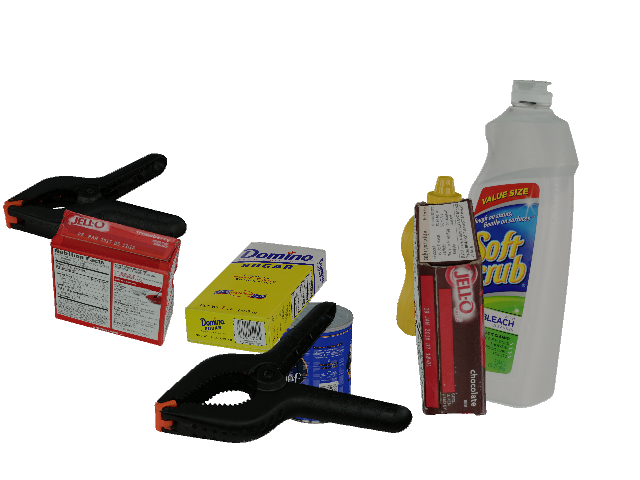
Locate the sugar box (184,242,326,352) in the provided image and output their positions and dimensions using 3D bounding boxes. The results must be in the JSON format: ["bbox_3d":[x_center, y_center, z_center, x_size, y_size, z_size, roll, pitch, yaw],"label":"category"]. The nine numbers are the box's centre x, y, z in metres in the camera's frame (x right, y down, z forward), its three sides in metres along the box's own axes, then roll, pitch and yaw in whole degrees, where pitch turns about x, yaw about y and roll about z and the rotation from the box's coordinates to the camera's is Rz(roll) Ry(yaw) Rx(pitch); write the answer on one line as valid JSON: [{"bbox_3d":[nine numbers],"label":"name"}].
[{"bbox_3d":[-0.064,0.055,1.130,0.093,0.048,0.176,6,27,17],"label":"sugar box"}]

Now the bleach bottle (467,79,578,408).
[{"bbox_3d":[0.148,-0.001,0.847,0.103,0.251,0.067,13,15,40],"label":"bleach bottle"}]

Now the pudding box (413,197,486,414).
[{"bbox_3d":[0.073,0.034,0.608,0.039,0.090,0.113,-2,19,4],"label":"pudding box"}]

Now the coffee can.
[{"bbox_3d":[-0.007,0.169,1.483,0.103,0.140,0.103,1,16,0],"label":"coffee can"}]

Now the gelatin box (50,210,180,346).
[{"bbox_3d":[-0.128,0.024,0.669,0.073,0.030,0.089,14,-38,-1],"label":"gelatin box"}]

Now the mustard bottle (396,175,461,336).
[{"bbox_3d":[0.144,0.018,1.281,0.096,0.192,0.058,-1,14,-11],"label":"mustard bottle"}]

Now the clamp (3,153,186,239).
[{"bbox_3d":[-0.219,-0.043,1.043,0.171,0.039,0.120,0,35,-9],"label":"clamp"}]

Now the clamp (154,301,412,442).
[{"bbox_3d":[-0.036,0.131,0.916,0.209,0.036,0.165,-17,40,-27],"label":"clamp"}]
